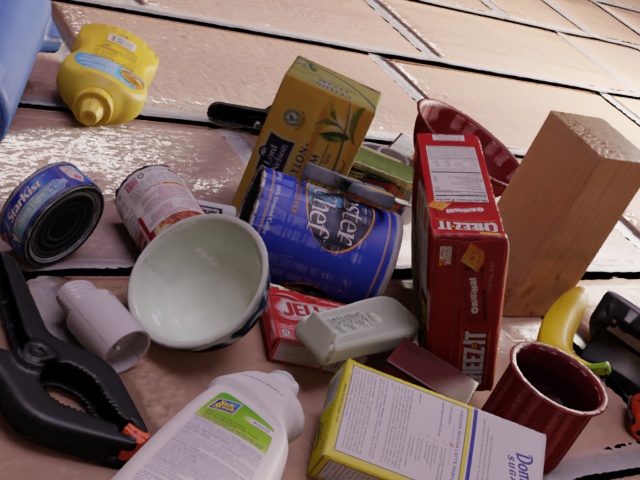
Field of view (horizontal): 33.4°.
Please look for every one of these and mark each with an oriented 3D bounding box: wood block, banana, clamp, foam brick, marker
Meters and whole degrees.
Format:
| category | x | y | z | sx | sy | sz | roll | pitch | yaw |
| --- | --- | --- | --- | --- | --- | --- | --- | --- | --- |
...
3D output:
| category | x | y | z | sx | sy | sz | roll | pitch | yaw |
| --- | --- | --- | --- | --- | --- | --- | --- | --- | --- |
| wood block | 0.251 | -0.025 | 1.141 | 0.090 | 0.206 | 0.091 | 3 | 36 | -36 |
| banana | 0.250 | 0.104 | 1.078 | 0.197 | 0.070 | 0.037 | -74 | 143 | -68 |
| clamp | -0.205 | 0.085 | 0.761 | 0.210 | 0.036 | 0.164 | 31 | 28 | 5 |
| foam brick | 0.085 | 0.131 | 0.907 | 0.078 | 0.051 | 0.052 | 32 | 27 | 11 |
| clamp | -0.039 | -0.130 | 1.264 | 0.120 | 0.039 | 0.171 | 42 | 32 | 27 |
| marker | -0.140 | -0.035 | 1.040 | 0.121 | 0.020 | 0.020 | 11 | 31 | -25 |

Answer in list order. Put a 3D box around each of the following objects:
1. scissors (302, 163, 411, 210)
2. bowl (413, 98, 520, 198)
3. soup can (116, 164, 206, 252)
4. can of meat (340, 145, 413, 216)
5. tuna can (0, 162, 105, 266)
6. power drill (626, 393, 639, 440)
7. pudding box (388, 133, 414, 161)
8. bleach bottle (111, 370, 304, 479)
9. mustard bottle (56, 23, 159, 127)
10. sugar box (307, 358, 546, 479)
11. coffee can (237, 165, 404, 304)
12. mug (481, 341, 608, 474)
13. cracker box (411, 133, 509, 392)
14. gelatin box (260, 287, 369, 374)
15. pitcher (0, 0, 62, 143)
| category | x | y | z | sx | sy | sz | roll | pitch | yaw |
| --- | --- | --- | --- | --- | --- | --- | --- | --- | --- |
| scissors | 0.063 | -0.040 | 1.023 | 0.096 | 0.016 | 0.201 | 27 | 7 | 41 |
| bowl | 0.165 | -0.097 | 1.263 | 0.162 | 0.055 | 0.162 | 30 | 26 | -17 |
| soup can | -0.135 | -0.013 | 0.956 | 0.068 | 0.069 | 0.102 | 2 | 35 | -37 |
| can of meat | 0.046 | -0.051 | 1.150 | 0.102 | 0.084 | 0.057 | 21 | 27 | -10 |
| tuna can | -0.220 | -0.020 | 0.879 | 0.034 | 0.086 | 0.085 | 39 | 31 | 20 |
| power drill | 0.394 | 0.132 | 1.012 | 0.184 | 0.188 | 0.057 | 27 | 27 | 5 |
| pudding box | 0.130 | -0.082 | 1.323 | 0.113 | 0.039 | 0.090 | 31 | 27 | 6 |
| bleach bottle | -0.065 | 0.157 | 0.728 | 0.102 | 0.068 | 0.250 | 31 | 26 | 9 |
| mustard bottle | -0.233 | -0.172 | 1.155 | 0.096 | 0.058 | 0.191 | 25 | 27 | -14 |
| sugar box | 0.085 | 0.167 | 0.828 | 0.176 | 0.048 | 0.093 | 24 | 49 | -8 |
| coffee can | -0.007 | 0.001 | 0.997 | 0.140 | 0.103 | 0.103 | 20 | 28 | -11 |
| mug | 0.192 | 0.144 | 0.938 | 0.093 | 0.082 | 0.117 | 30 | 28 | 7 |
| cracker box | 0.127 | 0.016 | 1.008 | 0.072 | 0.164 | 0.213 | 0 | 29 | 1 |
| gelatin box | -0.007 | 0.080 | 0.940 | 0.089 | 0.030 | 0.073 | 15 | 30 | -20 |
| pitcher | -0.345 | -0.183 | 1.015 | 0.149 | 0.145 | 0.243 | -13 | 36 | 2 |
